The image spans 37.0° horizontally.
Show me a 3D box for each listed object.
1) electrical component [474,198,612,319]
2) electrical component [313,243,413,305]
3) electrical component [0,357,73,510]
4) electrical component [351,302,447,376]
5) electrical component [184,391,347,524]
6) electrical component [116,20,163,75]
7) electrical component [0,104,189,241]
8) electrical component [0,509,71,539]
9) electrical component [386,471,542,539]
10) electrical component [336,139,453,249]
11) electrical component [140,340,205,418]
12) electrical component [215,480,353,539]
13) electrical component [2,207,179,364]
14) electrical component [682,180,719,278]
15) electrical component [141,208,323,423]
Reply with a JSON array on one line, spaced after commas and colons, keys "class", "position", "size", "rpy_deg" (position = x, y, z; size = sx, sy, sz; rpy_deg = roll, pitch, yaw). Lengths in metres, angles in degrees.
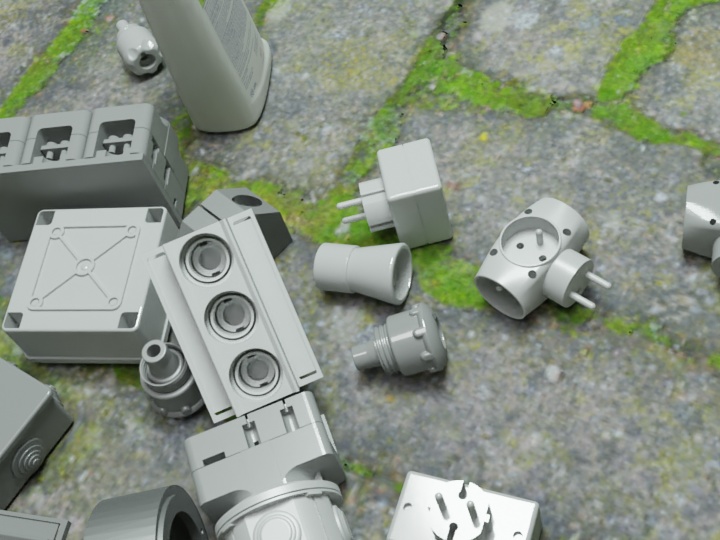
[{"class": "electrical component", "position": [0.133, 0.000, 0.735], "size": [0.079, 0.044, 0.077], "rpy_deg": [32, 70, 28]}, {"class": "electrical component", "position": [0.000, 0.000, 0.770], "size": [0.065, 0.044, 0.044], "rpy_deg": [6, 60, 22]}, {"class": "electrical component", "position": [-0.264, 0.111, 0.756], "size": [0.100, 0.048, 0.099], "rpy_deg": [25, 67, 26]}, {"class": "electrical component", "position": [0.026, 0.052, 0.729], "size": [0.062, 0.048, 0.048], "rpy_deg": [-17, 56, 10]}, {"class": "electrical component", "position": [-0.060, 0.127, 0.696], "size": [0.089, 0.050, 0.055], "rpy_deg": [-22, 56, -1]}, {"class": "electrical component", "position": [-0.199, -0.200, 0.948], "size": [0.035, 0.035, 0.061], "rpy_deg": [-32, 54, -8]}, {"class": "electrical component", "position": [-0.220, -0.077, 0.841], "size": [0.150, 0.089, 0.061], "rpy_deg": [-4, 57, 11]}, {"class": "electrical component", "position": [-0.248, 0.195, 0.690], "size": [0.121, 0.063, 0.078], "rpy_deg": [4, 59, 16]}, {"class": "electrical component", "position": [0.061, 0.149, 0.638], "size": [0.083, 0.075, 0.047], "rpy_deg": [10, 61, 19]}, {"class": "electrical component", "position": [0.022, -0.050, 0.780], "size": [0.077, 0.065, 0.047], "rpy_deg": [-14, 56, 4]}, {"class": "electrical component", "position": [-0.132, 0.070, 0.743], "size": [0.048, 0.062, 0.048], "rpy_deg": [-6, 57, 9]}, {"class": "electrical component", "position": [-0.044, 0.164, 0.652], "size": [0.080, 0.080, 0.051], "rpy_deg": [-22, 61, -1]}, {"class": "electrical component", "position": [-0.194, 0.011, 0.798], "size": [0.109, 0.056, 0.108], "rpy_deg": [-1, 58, 13]}, {"class": "electrical component", "position": [0.255, -0.018, 0.718], "size": [0.077, 0.043, 0.079], "rpy_deg": [5, 59, 17]}, {"class": "electrical component", "position": [-0.085, 0.030, 0.725], "size": [0.079, 0.063, 0.121], "rpy_deg": [-23, 94, -1]}]
